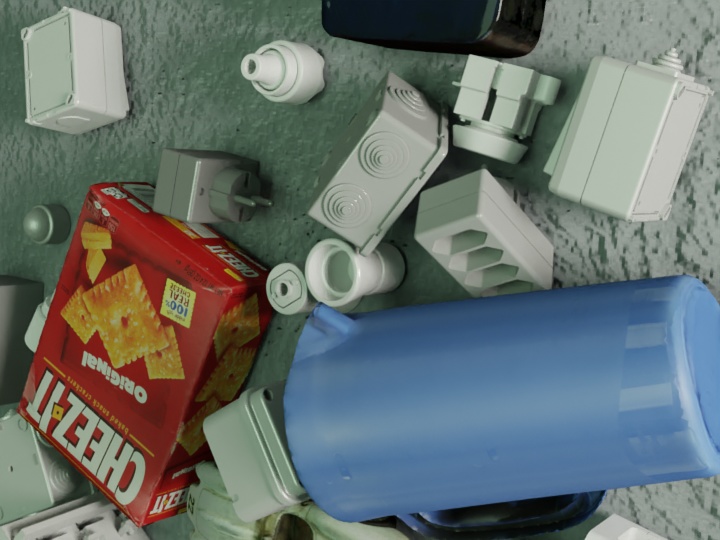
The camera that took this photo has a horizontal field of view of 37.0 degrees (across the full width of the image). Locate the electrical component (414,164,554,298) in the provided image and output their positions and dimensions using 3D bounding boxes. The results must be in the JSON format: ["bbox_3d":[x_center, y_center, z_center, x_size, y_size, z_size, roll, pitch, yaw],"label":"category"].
[{"bbox_3d":[0.079,-0.031,0.660,0.047,0.083,0.075,-19,45,33],"label":"electrical component"}]

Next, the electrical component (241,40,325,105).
[{"bbox_3d":[-0.056,-0.138,0.745,0.043,0.062,0.043,3,95,34],"label":"electrical component"}]

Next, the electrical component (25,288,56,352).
[{"bbox_3d":[-0.252,0.039,0.903,0.040,0.040,0.078,40,114,25],"label":"electrical component"}]

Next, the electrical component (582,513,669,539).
[{"bbox_3d":[0.147,0.197,0.636,0.056,0.050,0.089,23,106,30],"label":"electrical component"}]

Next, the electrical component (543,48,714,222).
[{"bbox_3d":[0.152,-0.081,0.608,0.061,0.062,0.096,25,107,30],"label":"electrical component"}]

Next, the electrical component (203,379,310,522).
[{"bbox_3d":[-0.038,0.113,0.719,0.057,0.113,0.078,-32,75,34],"label":"electrical component"}]

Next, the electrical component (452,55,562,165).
[{"bbox_3d":[0.085,-0.097,0.662,0.066,0.048,0.055,21,98,29],"label":"electrical component"}]

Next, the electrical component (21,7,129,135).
[{"bbox_3d":[-0.227,-0.163,0.864,0.062,0.061,0.096,-12,78,34],"label":"electrical component"}]

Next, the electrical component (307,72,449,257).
[{"bbox_3d":[0.011,-0.070,0.682,0.048,0.099,0.099,32,116,-11],"label":"electrical component"}]

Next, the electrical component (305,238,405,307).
[{"bbox_3d":[0.000,0.000,0.714,0.044,0.065,0.044,3,95,35],"label":"electrical component"}]

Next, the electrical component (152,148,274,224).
[{"bbox_3d":[-0.097,-0.056,0.776,0.077,0.066,0.047,18,103,32],"label":"electrical component"}]

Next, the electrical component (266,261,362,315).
[{"bbox_3d":[-0.033,0.011,0.737,0.044,0.065,0.044,3,95,34],"label":"electrical component"}]

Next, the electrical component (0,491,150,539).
[{"bbox_3d":[-0.229,0.222,0.850,0.063,0.121,0.078,50,118,18],"label":"electrical component"}]

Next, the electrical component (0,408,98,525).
[{"bbox_3d":[-0.283,0.167,0.927,0.100,0.048,0.099,-24,80,33],"label":"electrical component"}]
